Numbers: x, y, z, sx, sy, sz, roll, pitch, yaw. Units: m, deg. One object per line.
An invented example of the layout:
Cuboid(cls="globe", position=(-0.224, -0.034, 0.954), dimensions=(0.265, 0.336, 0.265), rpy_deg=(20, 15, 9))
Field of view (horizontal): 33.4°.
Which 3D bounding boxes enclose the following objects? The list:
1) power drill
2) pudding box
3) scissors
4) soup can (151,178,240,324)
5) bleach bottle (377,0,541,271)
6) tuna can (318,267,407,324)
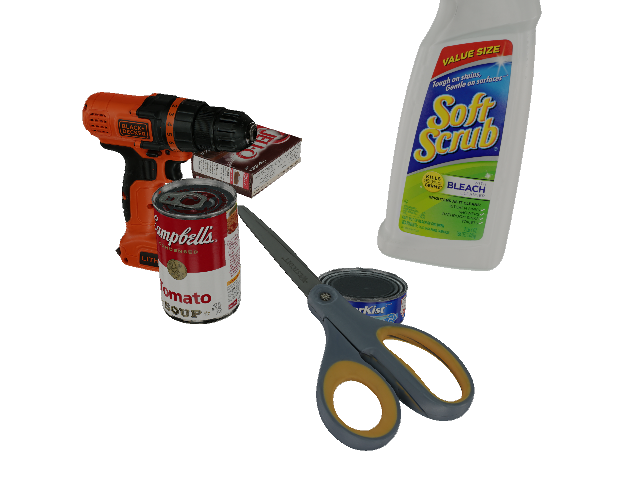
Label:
Cuboid(cls="power drill", position=(-0.146, -0.057, 1.078), dimensions=(0.185, 0.188, 0.057), rpy_deg=(10, 30, 21))
Cuboid(cls="pudding box", position=(-0.088, -0.100, 1.286), dimensions=(0.090, 0.039, 0.113), rpy_deg=(19, 38, 25))
Cuboid(cls="scissors", position=(-0.004, 0.051, 0.625), dimensions=(0.202, 0.016, 0.096), rpy_deg=(32, 52, 25))
Cuboid(cls="soup can", position=(-0.101, 0.009, 0.874), dimensions=(0.068, 0.102, 0.068), rpy_deg=(0, 29, 0))
Cuboid(cls="bleach bottle", position=(0.102, -0.105, 0.781), dimensions=(0.103, 0.251, 0.068), rpy_deg=(9, 26, 13))
Cuboid(cls="tuna can", position=(0.038, 0.055, 1.007), dimensions=(0.086, 0.034, 0.086), rpy_deg=(3, 18, -1))
